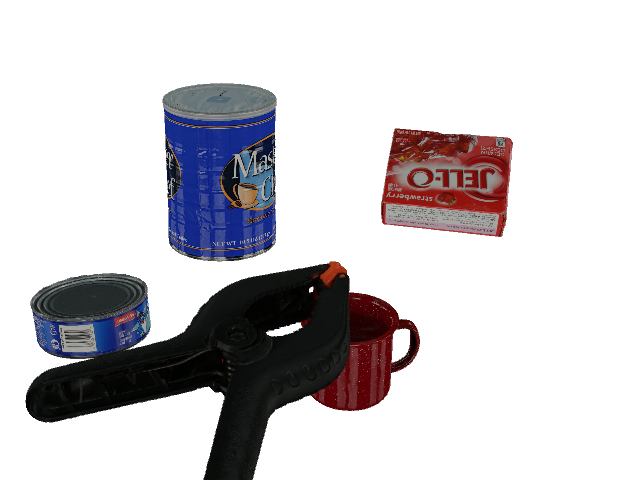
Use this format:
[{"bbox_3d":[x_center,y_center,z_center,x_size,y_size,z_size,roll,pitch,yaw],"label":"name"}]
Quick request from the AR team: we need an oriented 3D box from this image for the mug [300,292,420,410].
[{"bbox_3d":[0.039,0.106,1.019,0.117,0.081,0.093,-8,29,-15],"label":"mug"}]

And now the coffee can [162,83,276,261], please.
[{"bbox_3d":[-0.092,-0.065,0.989,0.103,0.140,0.103,1,23,-1],"label":"coffee can"}]

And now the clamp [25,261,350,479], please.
[{"bbox_3d":[-0.035,0.065,0.498,0.171,0.039,0.120,-29,51,-33],"label":"clamp"}]

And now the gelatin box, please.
[{"bbox_3d":[0.092,-0.043,0.775,0.089,0.073,0.030,6,-37,8],"label":"gelatin box"}]

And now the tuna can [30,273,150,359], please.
[{"bbox_3d":[-0.170,0.056,0.794,0.086,0.034,0.086,-3,20,1],"label":"tuna can"}]
